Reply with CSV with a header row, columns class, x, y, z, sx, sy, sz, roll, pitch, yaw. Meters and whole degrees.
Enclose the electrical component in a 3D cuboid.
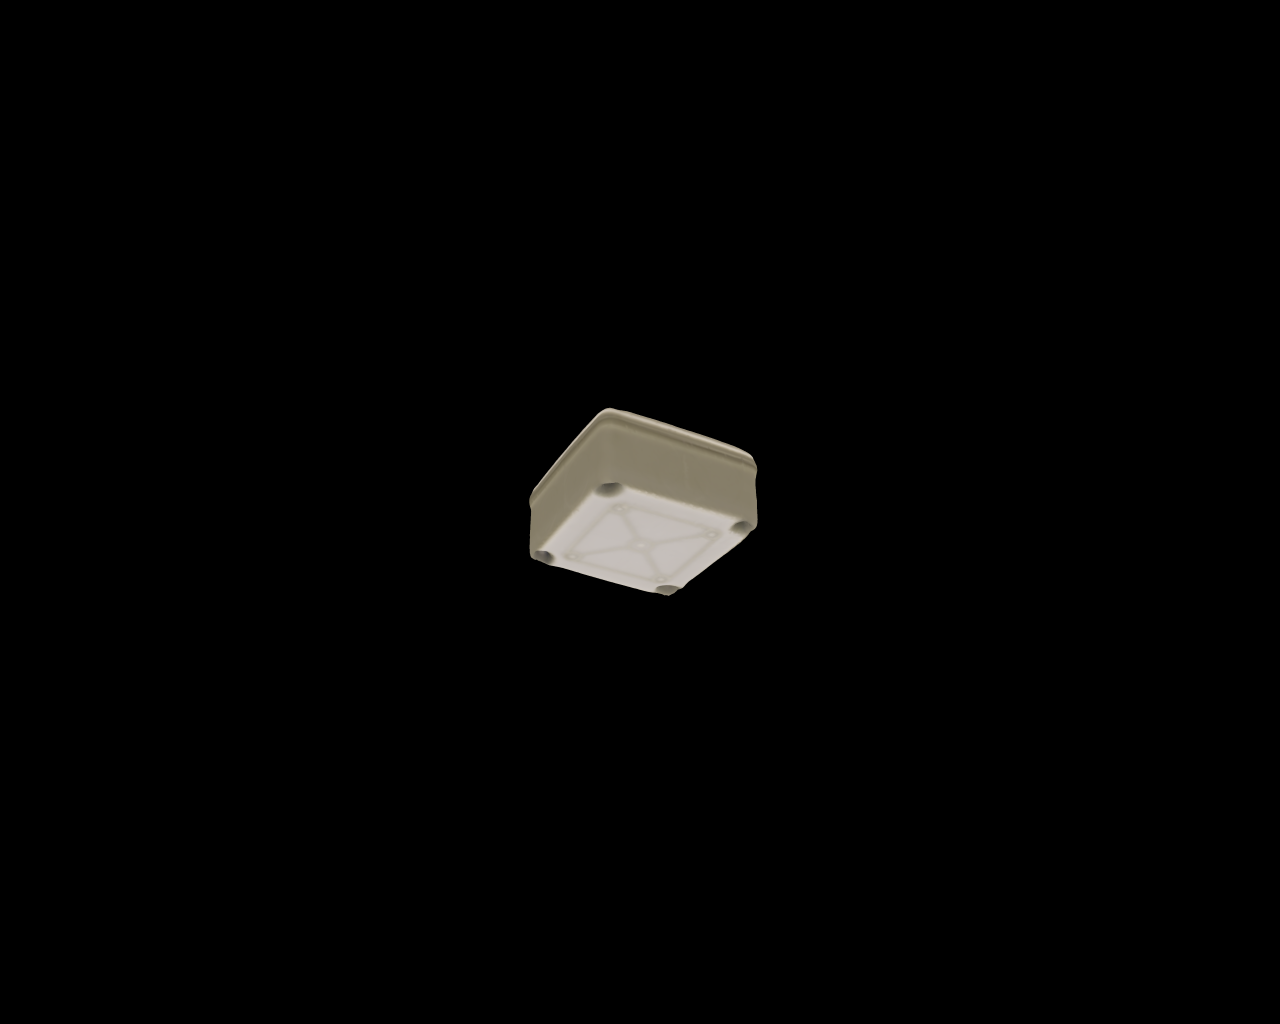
class,x,y,z,sx,sy,sz,roll,pitch,yaw
electrical component,0.001,-0.003,0.650,0.109,0.056,0.108,17,-36,-24
